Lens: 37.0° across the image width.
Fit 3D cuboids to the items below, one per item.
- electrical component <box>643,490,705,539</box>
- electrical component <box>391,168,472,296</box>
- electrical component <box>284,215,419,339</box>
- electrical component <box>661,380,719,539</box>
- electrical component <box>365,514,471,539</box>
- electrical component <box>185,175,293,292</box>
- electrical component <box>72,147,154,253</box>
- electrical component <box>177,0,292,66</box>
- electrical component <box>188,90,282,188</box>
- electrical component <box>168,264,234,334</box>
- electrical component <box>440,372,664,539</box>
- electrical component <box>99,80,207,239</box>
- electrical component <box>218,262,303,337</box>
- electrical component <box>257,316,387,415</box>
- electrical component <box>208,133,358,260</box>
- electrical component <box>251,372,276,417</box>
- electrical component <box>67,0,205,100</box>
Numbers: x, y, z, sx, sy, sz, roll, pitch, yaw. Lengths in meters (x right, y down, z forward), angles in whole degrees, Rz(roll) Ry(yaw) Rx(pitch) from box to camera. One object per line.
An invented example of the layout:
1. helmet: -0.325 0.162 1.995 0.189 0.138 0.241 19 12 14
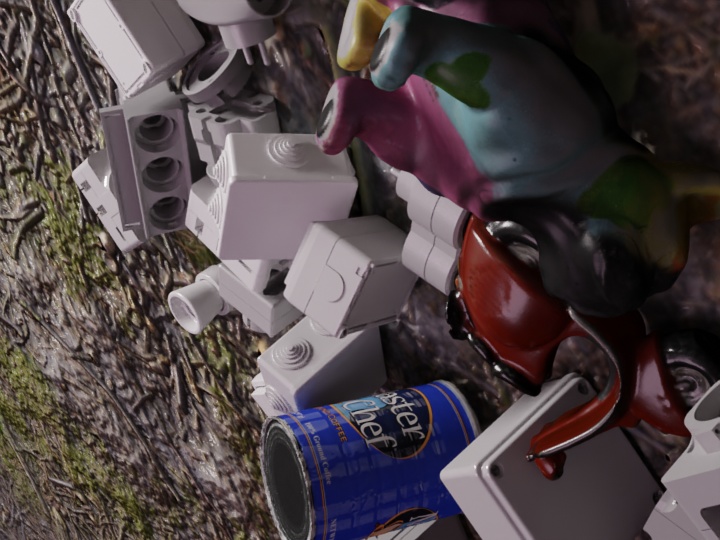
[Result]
1. electrical component: 0.205 0.153 0.617 0.060 0.105 0.186 36 144 24
2. electrical component: 0.048 -0.052 0.670 0.074 0.052 0.138 35 143 26
3. electrical component: 0.000 0.000 0.748 0.061 0.096 0.061 36 114 25
4. electrical component: 0.212 0.035 0.423 0.060 0.186 0.105 53 147 1
5. electrical component: 0.032 0.244 0.914 0.078 0.113 0.057 1 118 51
6. electrical component: -0.091 -0.037 0.860 0.089 0.050 0.055 43 146 15
7. electrical component: -0.211 -0.069 0.980 0.089 0.050 0.056 58 148 -7
8. electrical component: -0.080 -0.174 0.723 0.077 0.043 0.079 14 131 45
9. electrical component: -0.090 -0.095 0.798 0.078 0.058 0.057 20 132 40
10. electrical component: -0.139 0.025 0.973 0.045 0.055 0.045 32 142 29
11. electrical component: 0.127 0.142 0.703 0.108 0.109 0.056 55 150 -3
12. electrical component: -0.166 -0.095 0.881 0.121 0.079 0.063 91 161 -44
13. electrical component: -0.081 0.027 0.910 0.066 0.047 0.076 36 144 24
14. electrical component: -0.029 0.078 0.845 0.048 0.100 0.099 36 155 30
15. electrical component: -0.055 -0.052 0.761 0.099 0.100 0.048 109 156 -52
16. electrical component: -0.043 0.121 0.938 0.062 0.061 0.096 -14 110 55
17. electrical component: -0.168 -0.188 0.804 0.096 0.061 0.062 57 147 -6
